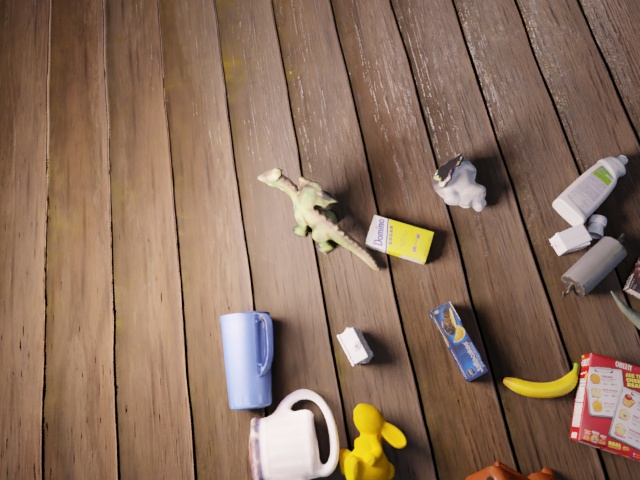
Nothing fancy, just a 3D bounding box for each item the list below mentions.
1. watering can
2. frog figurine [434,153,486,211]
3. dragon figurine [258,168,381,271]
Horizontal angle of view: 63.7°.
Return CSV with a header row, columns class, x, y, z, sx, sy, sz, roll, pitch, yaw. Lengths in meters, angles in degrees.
class,x,y,z,sx,sy,sz,roll,pitch,yaw
watering can,-0.060,0.546,1.250,0.224,0.102,0.355,-9,61,2
frog figurine,0.411,-0.155,1.483,0.158,0.122,0.140,37,66,-22
dragon figurine,0.004,-0.071,1.403,0.413,0.238,0.123,32,73,16
